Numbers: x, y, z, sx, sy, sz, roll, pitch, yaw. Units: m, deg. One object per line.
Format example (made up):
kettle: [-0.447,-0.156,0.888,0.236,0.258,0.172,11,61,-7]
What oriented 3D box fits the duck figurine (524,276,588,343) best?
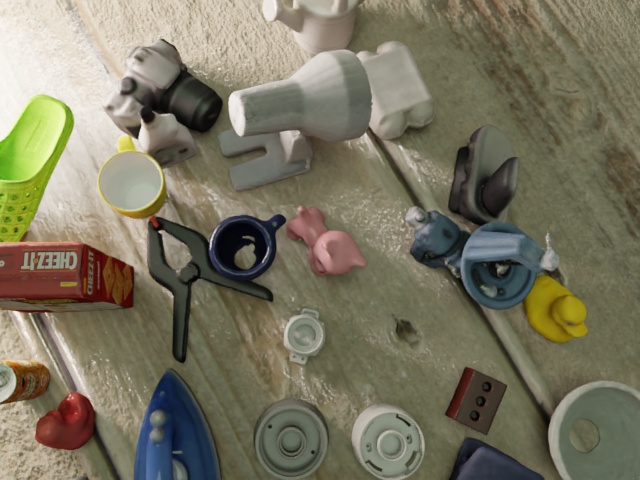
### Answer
duck figurine: [0.351,0.099,0.835,0.077,0.086,0.104,-26,82,-8]

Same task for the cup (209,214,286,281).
cup: [-0.097,0.009,0.818,0.118,0.095,0.091,-39,84,-9]

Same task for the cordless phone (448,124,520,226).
cordless phone: [0.256,-0.103,0.816,0.094,0.185,0.148,8,79,-2]

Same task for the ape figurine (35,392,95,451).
ape figurine: [-0.344,0.246,0.760,0.078,0.092,0.076,-25,82,-8]

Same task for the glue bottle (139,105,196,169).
glue bottle: [-0.223,-0.148,0.799,0.078,0.173,0.037,-23,81,-7]

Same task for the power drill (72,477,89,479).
power drill: [-0.317,0.355,0.682,0.229,0.208,0.076,40,80,4]

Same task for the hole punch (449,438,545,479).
hole punch: [0.237,0.340,0.781,0.108,0.091,0.101,27,79,2]

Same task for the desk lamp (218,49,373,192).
desk lamp: [-0.042,-0.161,0.793,0.203,0.213,0.118,-19,81,-7]

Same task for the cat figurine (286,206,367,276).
cat figurine: [0.007,0.003,0.814,0.067,0.117,0.128,-37,84,-9]

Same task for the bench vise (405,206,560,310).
bench vise: [0.213,0.023,0.772,0.207,0.219,0.121,14,79,-1]

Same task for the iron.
iron: [-0.196,0.299,0.734,0.118,0.141,0.258,-8,80,-5]

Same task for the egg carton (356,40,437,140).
egg carton: [0.109,-0.232,0.889,0.107,0.069,0.150,-23,82,-7]

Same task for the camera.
camera: [-0.226,-0.210,0.847,0.137,0.101,0.143,33,79,3]

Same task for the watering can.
watering can: [0.004,-0.358,0.842,0.101,0.194,0.173,44,80,5]

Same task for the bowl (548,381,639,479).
bowl: [0.393,0.282,0.810,0.167,0.074,0.167,1,79,-4]
